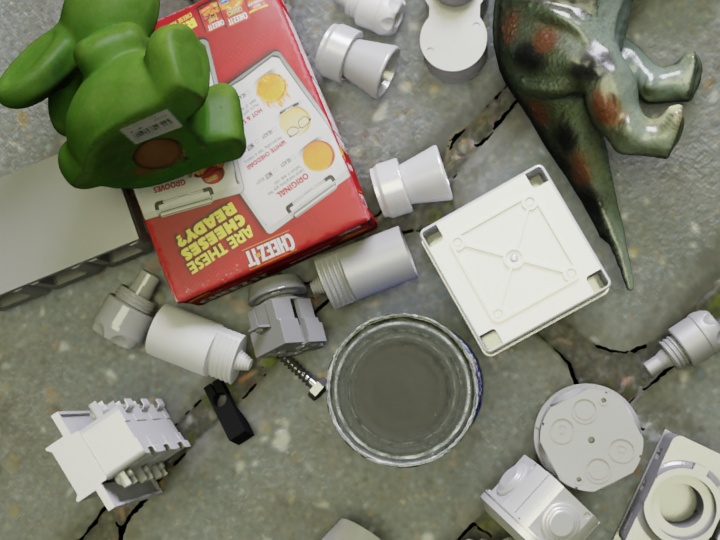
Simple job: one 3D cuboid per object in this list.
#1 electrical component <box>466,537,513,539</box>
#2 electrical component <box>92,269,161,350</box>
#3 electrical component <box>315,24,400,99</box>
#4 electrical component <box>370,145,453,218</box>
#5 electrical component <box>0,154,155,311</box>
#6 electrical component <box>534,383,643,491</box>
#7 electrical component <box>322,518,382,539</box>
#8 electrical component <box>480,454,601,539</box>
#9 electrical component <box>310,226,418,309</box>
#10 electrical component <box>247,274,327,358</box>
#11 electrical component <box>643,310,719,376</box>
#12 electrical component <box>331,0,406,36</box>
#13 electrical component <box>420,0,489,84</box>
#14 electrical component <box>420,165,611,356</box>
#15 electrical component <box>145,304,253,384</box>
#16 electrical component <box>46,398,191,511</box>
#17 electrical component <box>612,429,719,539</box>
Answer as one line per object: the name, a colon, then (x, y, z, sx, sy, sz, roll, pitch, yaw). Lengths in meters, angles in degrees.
electrical component: (0.088, 0.217, 0.805, 0.061, 0.035, 0.035, -31, 81, 20)
electrical component: (-0.183, 0.030, 0.861, 0.043, 0.043, 0.062, 30, 88, 9)
electrical component: (-0.002, -0.166, 0.854, 0.055, 0.045, 0.045, 25, 88, 10)
electrical component: (0.040, -0.068, 0.839, 0.055, 0.045, 0.045, -17, 83, 6)
electrical component: (-0.249, -0.035, 0.867, 0.150, 0.062, 0.089, -21, 82, 5)
electrical component: (0.170, 0.125, 0.799, 0.080, 0.051, 0.080, -1, 85, 8)
electrical component: (-0.003, 0.242, 0.813, 0.079, 0.043, 0.077, 40, 69, -16)
electrical component: (0.131, 0.178, 0.786, 0.080, 0.080, 0.051, 42, 86, 9)
electrical component: (0.000, 0.000, 0.839, 0.081, 0.043, 0.043, -21, 82, 6)
electrical component: (-0.060, 0.036, 0.839, 0.048, 0.066, 0.055, -28, 70, 39)
electrical component: (0.241, 0.058, 0.804, 0.061, 0.035, 0.035, -34, 81, 6)
electrical component: (0.004, -0.212, 0.863, 0.061, 0.035, 0.035, 24, 88, 12)
electrical component: (0.074, -0.221, 0.834, 0.052, 0.074, 0.138, 2, 85, 8)
electrical component: (0.117, -0.006, 0.817, 0.109, 0.056, 0.108, -29, 81, 4)
electrical component: (-0.123, 0.061, 0.850, 0.081, 0.043, 0.043, 20, 88, 9)
electrical component: (-0.177, 0.133, 0.811, 0.063, 0.121, 0.078, -34, 81, 1)
electrical component: (0.234, 0.224, 0.777, 0.105, 0.060, 0.186, 25, 89, 9)
